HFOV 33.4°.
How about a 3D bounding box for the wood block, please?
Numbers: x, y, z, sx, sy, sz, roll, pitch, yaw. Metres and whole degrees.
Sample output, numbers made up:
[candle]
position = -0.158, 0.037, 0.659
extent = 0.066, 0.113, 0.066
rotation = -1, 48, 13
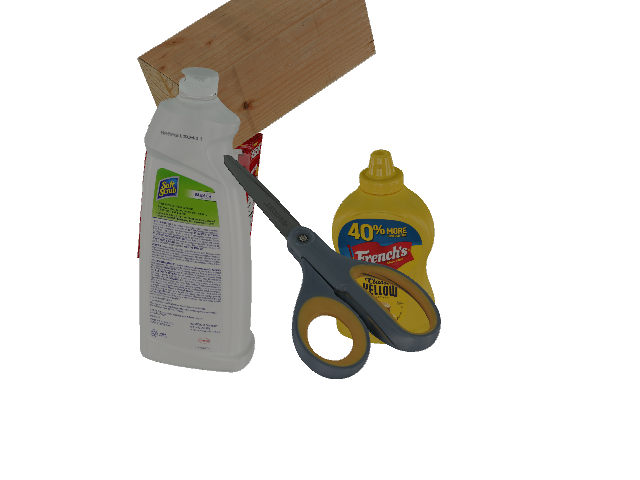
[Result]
[wood block]
position = -0.057, -0.178, 1.031
extent = 0.205, 0.091, 0.090
rotation = -36, 48, -19

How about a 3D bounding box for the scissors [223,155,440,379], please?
[scissors]
position = -0.018, 0.017, 0.663
extent = 0.202, 0.016, 0.096
rotation = 33, 55, 26

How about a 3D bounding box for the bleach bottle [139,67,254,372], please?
[bleach bottle]
position = -0.098, -0.017, 0.889
extent = 0.102, 0.251, 0.068
rotation = 7, 23, 4

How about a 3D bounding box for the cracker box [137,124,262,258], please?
[cracker box]
position = -0.184, -0.066, 1.615
extent = 0.164, 0.214, 0.072
rotation = 10, 20, 6

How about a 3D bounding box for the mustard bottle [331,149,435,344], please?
[mustard bottle]
position = 0.060, 0.005, 1.013
extent = 0.096, 0.192, 0.058
rotation = 3, 28, 13
